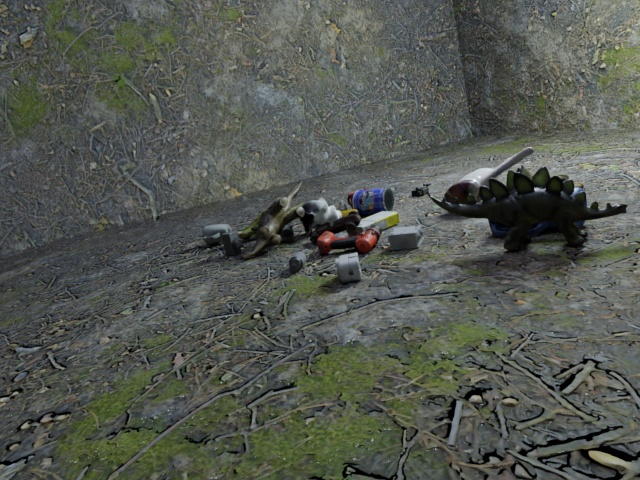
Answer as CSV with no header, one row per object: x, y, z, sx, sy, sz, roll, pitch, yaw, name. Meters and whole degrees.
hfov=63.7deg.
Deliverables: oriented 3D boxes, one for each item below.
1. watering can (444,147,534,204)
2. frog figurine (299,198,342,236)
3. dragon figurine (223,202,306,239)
0.572,-0.206,1.807,0.227,0.104,0.341,-31,-8,-38,watering can
0.006,-0.099,1.962,0.161,0.134,0.124,-22,40,-33,frog figurine
-0.242,-0.071,2.150,0.241,0.121,0.415,-13,9,35,dragon figurine
